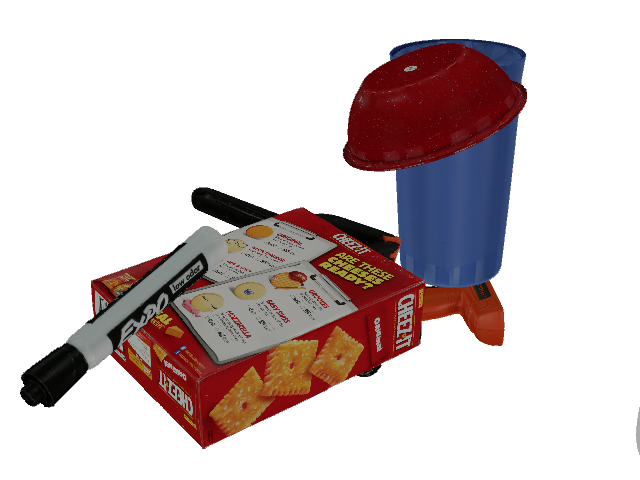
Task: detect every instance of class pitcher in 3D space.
[{"bbox_3d":[0.142,-0.084,1.103,0.149,0.243,0.145,-8,24,-15],"label":"pitcher"}]

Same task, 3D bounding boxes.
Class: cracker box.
[{"bbox_3d":[-0.049,0.060,0.852,0.213,0.072,0.164,-20,36,-33],"label":"cracker box"}]

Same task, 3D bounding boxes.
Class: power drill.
[{"bbox_3d":[0.108,0.090,1.206,0.187,0.057,0.184,-3,27,-3],"label":"power drill"}]

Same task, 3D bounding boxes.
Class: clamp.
[{"bbox_3d":[-0.019,0.008,1.039,0.209,0.036,0.164,8,30,-14],"label":"clamp"}]

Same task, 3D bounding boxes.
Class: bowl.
[{"bbox_3d":[0.085,-0.120,0.886,0.162,0.055,0.162,-20,23,9],"label":"bowl"}]

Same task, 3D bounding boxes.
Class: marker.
[{"bbox_3d":[-0.086,0.033,0.477,0.020,0.020,0.120,0,32,44],"label":"marker"}]

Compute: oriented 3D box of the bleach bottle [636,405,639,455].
[{"bbox_3d":[0.283,0.077,0.718,0.103,0.068,0.250,12,23,23],"label":"bleach bottle"}]
